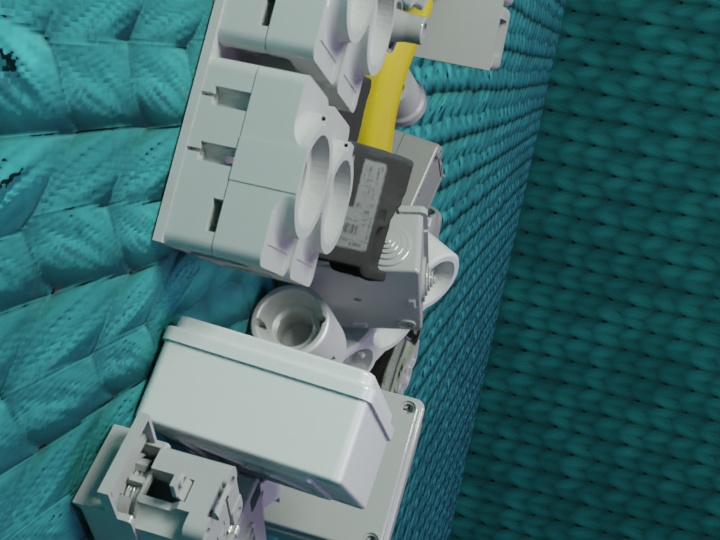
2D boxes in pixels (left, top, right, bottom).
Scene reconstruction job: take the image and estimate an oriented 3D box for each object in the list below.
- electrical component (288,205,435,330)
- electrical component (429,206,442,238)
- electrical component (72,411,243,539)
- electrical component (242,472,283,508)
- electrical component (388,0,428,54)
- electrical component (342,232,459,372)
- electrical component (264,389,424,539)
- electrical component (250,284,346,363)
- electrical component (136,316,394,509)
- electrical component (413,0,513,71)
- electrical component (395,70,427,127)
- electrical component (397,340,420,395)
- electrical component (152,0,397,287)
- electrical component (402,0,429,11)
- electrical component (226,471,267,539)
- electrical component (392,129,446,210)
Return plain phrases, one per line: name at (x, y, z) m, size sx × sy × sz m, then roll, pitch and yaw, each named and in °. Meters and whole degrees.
electrical component at (0.000, 0.000, 0.709) m, size 0.099 × 0.100 × 0.048 m, roll 82°, pitch 11°, yaw -61°
electrical component at (0.039, -0.029, 0.971) m, size 0.095 × 0.054 × 0.059 m, roll -46°, pitch 147°, yaw -69°
electrical component at (-0.088, 0.107, 0.487) m, size 0.081 × 0.064 × 0.042 m, roll 89°, pitch 19°, yaw -51°
electrical component at (-0.068, 0.108, 0.643) m, size 0.081 × 0.042 × 0.063 m, roll 7°, pitch 94°, yaw -79°
electrical component at (0.010, -0.154, 0.669) m, size 0.043 × 0.062 × 0.043 m, roll 13°, pitch 90°, yaw -79°
electrical component at (0.001, 0.020, 0.794) m, size 0.138 × 0.074 × 0.052 m, roll -46°, pitch 150°, yaw -3°
electrical component at (-0.022, 0.130, 0.721) m, size 0.056 × 0.109 × 0.108 m, roll 82°, pitch 24°, yaw -67°
electrical component at (-0.039, 0.041, 0.674) m, size 0.047 × 0.055 × 0.055 m, roll 72°, pitch 33°, yaw -63°
electrical component at (-0.044, 0.076, 0.553) m, size 0.108 × 0.109 × 0.056 m, roll 70°, pitch 37°, yaw -70°
electrical component at (0.075, -0.234, 0.821) m, size 0.062 × 0.089 × 0.150 m, roll -34°, pitch 136°, yaw -73°
electrical component at (0.029, -0.138, 0.839) m, size 0.046 × 0.040 × 0.040 m, roll 42°, pitch 62°, yaw -71°
electrical component at (0.018, 0.081, 0.984) m, size 0.078 × 0.057 × 0.058 m, roll -50°, pitch 151°, yaw -66°
electrical component at (-0.033, -0.091, 0.536) m, size 0.105 × 0.060 × 0.186 m, roll 32°, pitch 71°, yaw -78°
electrical component at (0.056, -0.243, 0.712) m, size 0.108 × 0.056 × 0.108 m, roll -52°, pitch -174°, yaw 38°
electrical component at (-0.092, 0.171, 0.560) m, size 0.108 × 0.056 × 0.108 m, roll 91°, pitch 17°, yaw -47°
electrical component at (0.021, -0.057, 0.854) m, size 0.061 × 0.061 × 0.096 m, roll 69°, pitch 44°, yaw -70°
